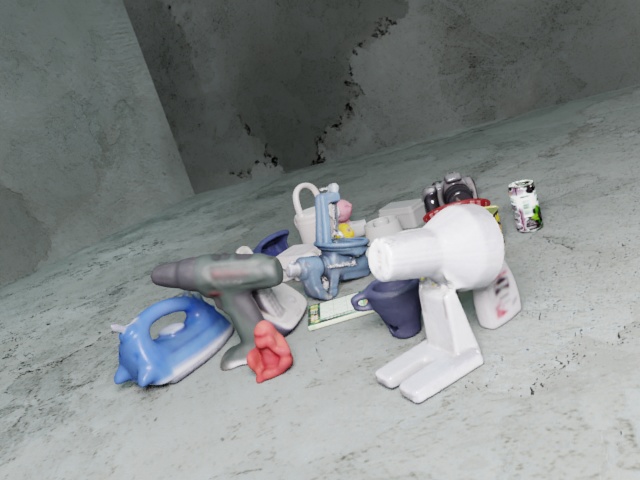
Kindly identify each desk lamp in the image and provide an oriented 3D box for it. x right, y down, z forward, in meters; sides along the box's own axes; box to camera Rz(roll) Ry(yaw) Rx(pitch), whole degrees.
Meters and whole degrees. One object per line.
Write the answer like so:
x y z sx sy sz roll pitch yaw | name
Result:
0.157 0.074 0.779 0.204 0.214 0.117 -25 16 -26 | desk lamp

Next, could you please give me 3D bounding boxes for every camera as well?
0.345 -0.118 1.513 0.143 0.101 0.137 -15 14 10 | camera

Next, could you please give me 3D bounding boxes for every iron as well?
-0.275 0.170 1.086 0.118 0.141 0.259 -6 18 38 | iron

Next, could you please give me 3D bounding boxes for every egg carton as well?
-0.040 0.054 1.389 0.149 0.069 0.107 -7 18 37 | egg carton

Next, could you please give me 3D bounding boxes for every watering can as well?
-0.011 -0.062 1.539 0.172 0.194 0.101 -10 16 29 | watering can

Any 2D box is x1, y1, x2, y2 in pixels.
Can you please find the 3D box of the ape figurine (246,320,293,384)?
-0.083 0.175 0.934 0.077 0.092 0.076 -7 18 36 | ape figurine

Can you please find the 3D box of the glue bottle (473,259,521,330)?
0.254 0.042 0.861 0.078 0.173 0.037 -28 17 -34 | glue bottle

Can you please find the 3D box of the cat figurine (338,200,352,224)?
0.057 -0.078 1.676 0.067 0.118 0.127 -21 15 -13 | cat figurine

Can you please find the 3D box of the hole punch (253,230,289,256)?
-0.136 0.025 1.575 0.109 0.091 0.100 -28 17 -35 | hole punch

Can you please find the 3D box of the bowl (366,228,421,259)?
0.182 0.037 1.176 0.167 0.075 0.167 -17 14 5 | bowl

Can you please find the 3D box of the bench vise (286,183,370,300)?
0.020 0.004 1.199 0.121 0.220 0.208 -5 19 40 | bench vise

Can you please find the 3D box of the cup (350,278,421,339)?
0.115 0.113 0.922 0.117 0.095 0.091 -17 14 1 | cup

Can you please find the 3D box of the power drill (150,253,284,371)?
-0.163 0.118 1.011 0.229 0.208 0.075 -16 14 9 | power drill

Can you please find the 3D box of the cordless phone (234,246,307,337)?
-0.101 0.086 1.104 0.094 0.185 0.148 -13 15 16 | cordless phone

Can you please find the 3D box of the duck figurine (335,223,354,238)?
0.066 -0.001 1.438 0.077 0.086 0.104 -17 14 3 | duck figurine
